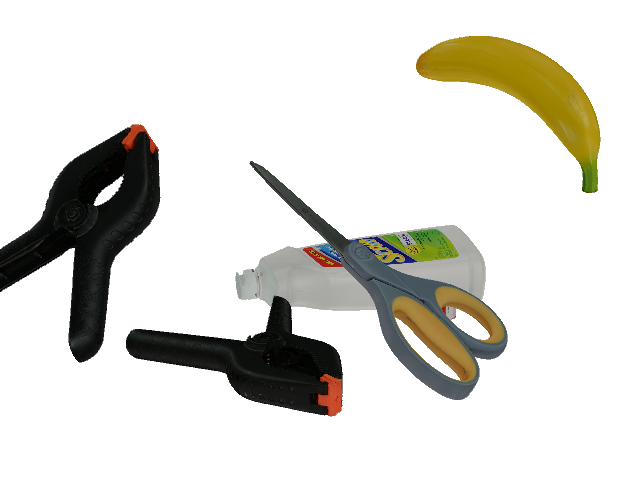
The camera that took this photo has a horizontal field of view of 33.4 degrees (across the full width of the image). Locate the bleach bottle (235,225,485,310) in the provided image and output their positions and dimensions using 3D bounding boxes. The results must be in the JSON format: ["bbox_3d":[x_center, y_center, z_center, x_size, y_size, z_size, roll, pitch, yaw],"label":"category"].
[{"bbox_3d":[0.038,0.038,1.120,0.250,0.068,0.103,-6,30,-14],"label":"bleach bottle"}]

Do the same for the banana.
[{"bbox_3d":[0.144,-0.114,0.805,0.037,0.070,0.198,2,32,-44],"label":"banana"}]

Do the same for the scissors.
[{"bbox_3d":[0.042,0.015,0.663,0.096,0.016,0.202,-7,49,-40],"label":"scissors"}]

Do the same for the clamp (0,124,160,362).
[{"bbox_3d":[-0.170,-0.006,0.718,0.120,0.171,0.039,13,-30,16],"label":"clamp"}]

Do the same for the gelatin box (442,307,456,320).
[{"bbox_3d":[0.136,0.056,1.363,0.073,0.089,0.030,18,33,35],"label":"gelatin box"}]

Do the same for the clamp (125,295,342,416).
[{"bbox_3d":[-0.042,0.094,0.899,0.164,0.036,0.210,-16,23,-40],"label":"clamp"}]
